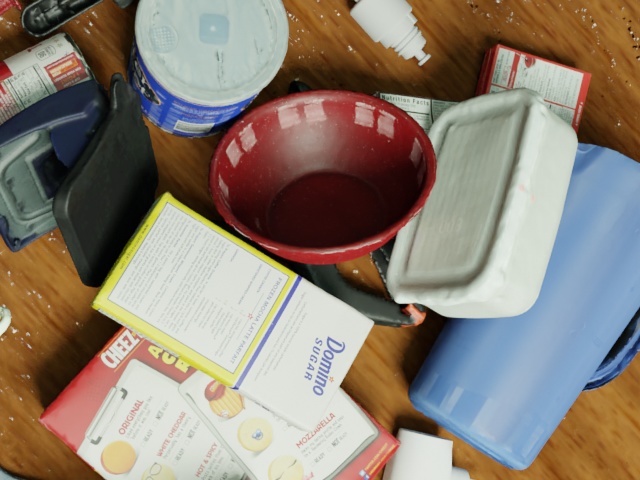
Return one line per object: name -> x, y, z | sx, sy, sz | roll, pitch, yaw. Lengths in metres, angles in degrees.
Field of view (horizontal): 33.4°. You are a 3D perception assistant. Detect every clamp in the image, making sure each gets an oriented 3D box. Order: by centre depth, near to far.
clamp -> -0.130, -0.204, 0.780 | 0.171, 0.120, 0.039 | -46, 124, -29
clamp -> -0.005, 0.001, 0.832 | 0.164, 0.036, 0.210 | -43, 98, -20

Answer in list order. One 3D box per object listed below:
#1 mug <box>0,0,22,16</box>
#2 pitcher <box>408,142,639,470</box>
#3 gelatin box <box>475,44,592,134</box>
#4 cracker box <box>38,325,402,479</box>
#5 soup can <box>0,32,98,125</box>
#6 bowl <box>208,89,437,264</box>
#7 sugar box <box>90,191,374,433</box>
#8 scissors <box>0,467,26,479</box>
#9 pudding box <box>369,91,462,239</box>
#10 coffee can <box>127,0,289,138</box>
mug -> -0.283, -0.187, 0.769 | 0.081, 0.093, 0.117 | -40, 64, -7
pitcher -> 0.182, 0.056, 0.833 | 0.149, 0.145, 0.243 | 31, 83, 16
gelatin box -> 0.173, -0.114, 0.886 | 0.089, 0.030, 0.073 | 15, 84, -10
cracker box -> -0.073, 0.140, 0.795 | 0.213, 0.072, 0.164 | 43, 78, -5
soup can -> -0.216, -0.101, 0.781 | 0.102, 0.068, 0.068 | -30, 93, -13
bowl -> 0.003, -0.036, 0.770 | 0.162, 0.055, 0.162 | -3, 50, 3
sugar box -> -0.060, 0.052, 0.746 | 0.176, 0.048, 0.093 | 33, 77, -11
scissors -> -0.231, 0.162, 0.785 | 0.096, 0.016, 0.202 | -12, 90, -11
pudding box -> 0.077, -0.057, 0.841 | 0.089, 0.039, 0.113 | 3, 76, -27
coffee can -> -0.086, -0.135, 0.774 | 0.102, 0.140, 0.103 | 1, 86, -12
